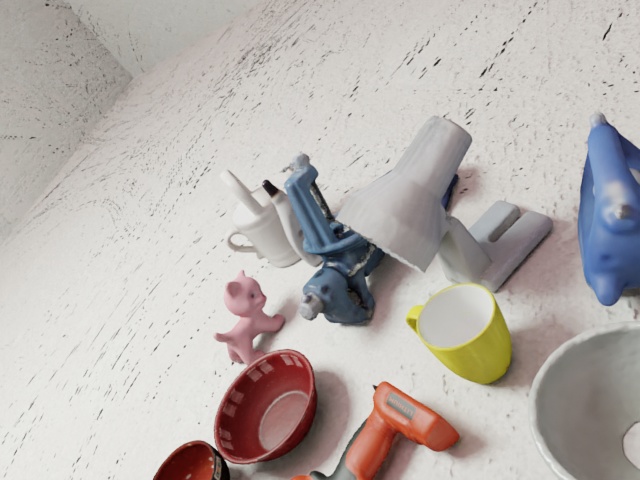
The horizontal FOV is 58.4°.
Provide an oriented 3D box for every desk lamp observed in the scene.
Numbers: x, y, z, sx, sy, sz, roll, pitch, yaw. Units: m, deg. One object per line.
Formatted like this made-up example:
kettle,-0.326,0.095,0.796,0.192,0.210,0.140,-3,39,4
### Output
desk lamp,0.147,-0.029,0.693,0.203,0.214,0.117,-46,33,-8

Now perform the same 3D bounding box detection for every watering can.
watering can,-0.097,-0.055,0.987,0.100,0.195,0.173,15,62,52

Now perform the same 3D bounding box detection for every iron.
iron,0.322,-0.062,0.622,0.118,0.142,0.258,-20,38,29

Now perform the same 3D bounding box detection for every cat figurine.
cat figurine,-0.120,0.113,0.884,0.067,0.118,0.128,-3,48,43

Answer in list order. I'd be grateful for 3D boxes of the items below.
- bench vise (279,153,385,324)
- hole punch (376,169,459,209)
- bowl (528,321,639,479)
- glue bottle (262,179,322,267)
bench vise,0.017,-0.001,0.785,0.121,0.220,0.207,-22,37,27
hole punch,0.144,-0.092,0.884,0.108,0.091,0.101,-6,46,41
bowl,0.268,0.156,0.481,0.167,0.075,0.167,-26,35,21
glue bottle,-0.037,-0.036,0.924,0.078,0.174,0.037,-43,33,-4
